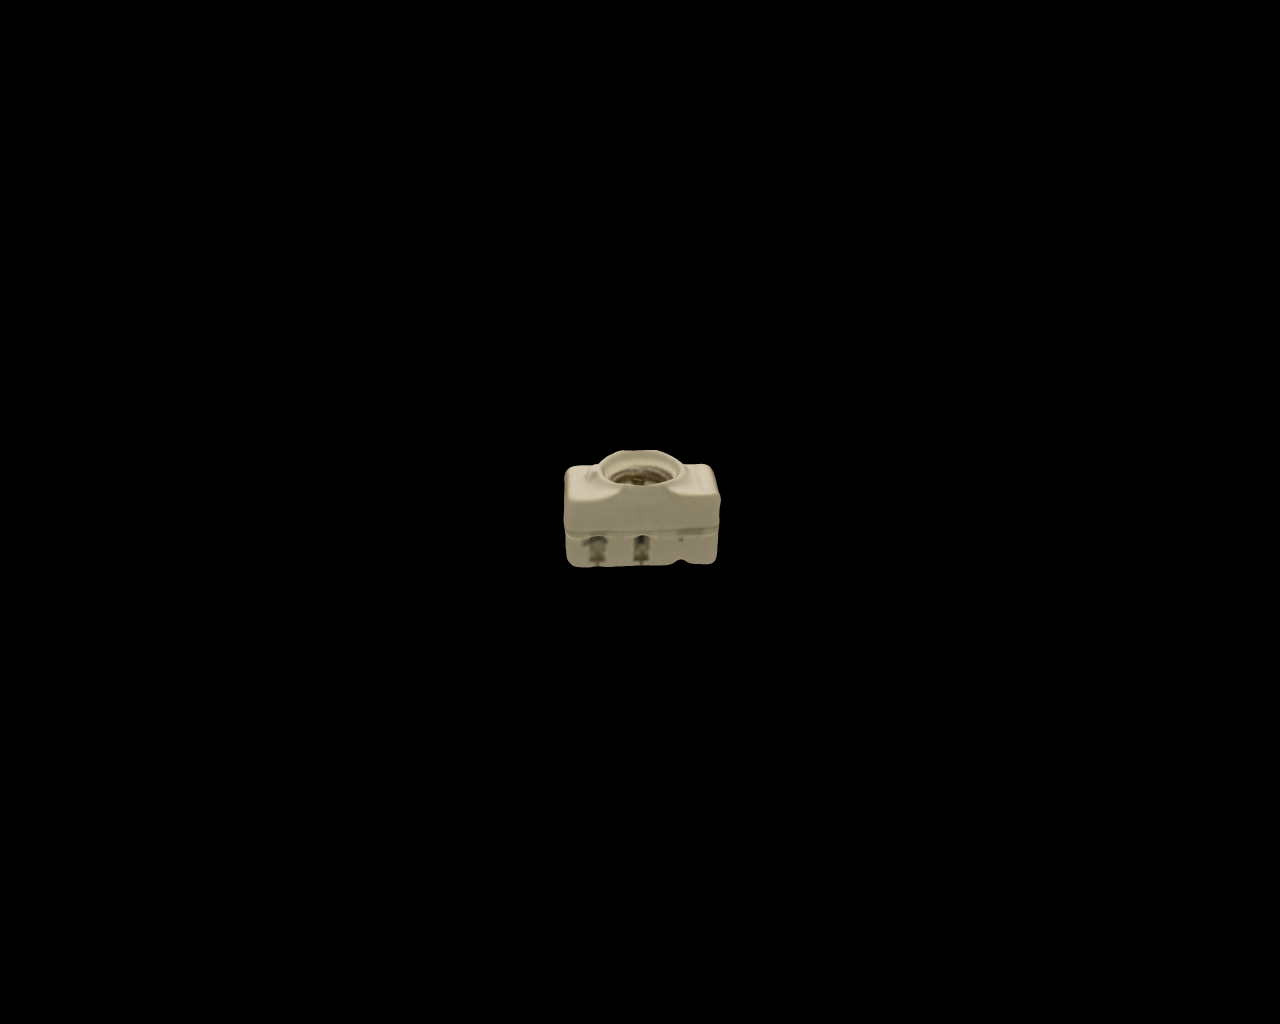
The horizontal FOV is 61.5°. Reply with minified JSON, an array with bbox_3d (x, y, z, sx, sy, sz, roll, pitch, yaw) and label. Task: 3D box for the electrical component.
[{"bbox_3d":[0.001,-0.003,0.650,0.089,0.055,0.050,-1,28,-2],"label":"electrical component"}]
